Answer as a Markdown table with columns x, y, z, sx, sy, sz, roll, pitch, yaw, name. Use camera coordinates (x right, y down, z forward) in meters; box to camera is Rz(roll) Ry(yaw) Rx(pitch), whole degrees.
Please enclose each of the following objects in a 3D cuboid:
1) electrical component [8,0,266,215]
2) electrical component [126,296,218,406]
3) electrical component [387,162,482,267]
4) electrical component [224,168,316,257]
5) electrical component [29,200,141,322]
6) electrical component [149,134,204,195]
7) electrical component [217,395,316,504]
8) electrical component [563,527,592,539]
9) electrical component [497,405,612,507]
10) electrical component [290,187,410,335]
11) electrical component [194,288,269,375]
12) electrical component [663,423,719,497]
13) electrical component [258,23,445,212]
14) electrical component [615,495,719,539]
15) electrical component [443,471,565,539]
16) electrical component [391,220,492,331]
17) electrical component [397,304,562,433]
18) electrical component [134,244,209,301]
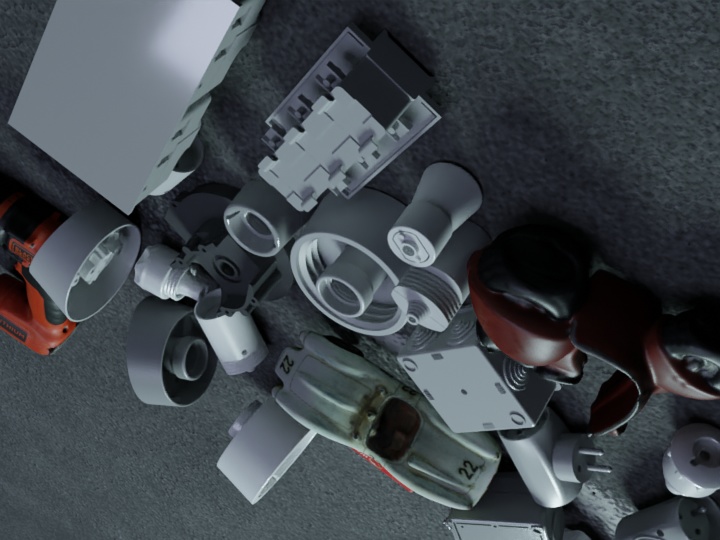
| x | y | z | sx | sy | sz | roll | pitch | yaw | name |
| --- | --- | --- | --- | --- | --- | --- | --- | --- | --- |
| -0.147 | -0.143 | 0.713 | 0.105 | 0.060 | 0.186 | 37 | 127 | 0 | electrical component |
| -0.176 | 0.076 | 0.988 | 0.064 | 0.099 | 0.099 | 8 | 135 | 26 | electrical component |
| 0.047 | -0.034 | 0.701 | 0.044 | 0.065 | 0.044 | 23 | 143 | 19 | electrical component |
| -0.069 | -0.043 | 0.804 | 0.055 | 0.047 | 0.055 | 23 | 142 | 19 | electrical component |
| -0.238 | -0.010 | 0.943 | 0.064 | 0.099 | 0.099 | 43 | 144 | 2 | electrical component |
| -0.159 | -0.082 | 0.841 | 0.043 | 0.043 | 0.081 | 47 | 143 | -13 | electrical component |
| -0.086 | 0.154 | 0.990 | 0.060 | 0.108 | 0.108 | 39 | 145 | 8 | electrical component |
| 0.170 | 0.261 | 0.931 | 0.050 | 0.055 | 0.089 | 45 | 144 | -10 | electrical component |
| 0.154 | 0.142 | 0.824 | 0.079 | 0.043 | 0.077 | -2 | 129 | 41 | electrical component |
| 0.000 | 0.000 | 0.783 | 0.108 | 0.060 | 0.108 | 23 | 142 | 19 | electrical component |
| -0.112 | 0.059 | 0.957 | 0.043 | 0.043 | 0.081 | 7 | 135 | 35 | electrical component |
| 0.233 | 0.139 | 0.755 | 0.048 | 0.048 | 0.062 | 29 | 150 | 11 | electrical component |
| -0.013 | -0.091 | 0.691 | 0.079 | 0.063 | 0.121 | 43 | 144 | -7 | electrical component |
| 0.248 | 0.210 | 0.819 | 0.079 | 0.044 | 0.077 | 39 | 144 | -3 | electrical component |
| 0.117 | 0.204 | 0.895 | 0.096 | 0.061 | 0.061 | -2 | 131 | 24 | electrical component |
| 0.054 | 0.007 | 0.726 | 0.043 | 0.081 | 0.043 | 23 | 142 | 19 | electrical component |
| 0.087 | 0.075 | 0.801 | 0.100 | 0.048 | 0.099 | -14 | 120 | 47 | electrical component |
| -0.163 | 0.006 | 0.942 | 0.062 | 0.043 | 0.043 | 27 | 143 | 13 | electrical component |
